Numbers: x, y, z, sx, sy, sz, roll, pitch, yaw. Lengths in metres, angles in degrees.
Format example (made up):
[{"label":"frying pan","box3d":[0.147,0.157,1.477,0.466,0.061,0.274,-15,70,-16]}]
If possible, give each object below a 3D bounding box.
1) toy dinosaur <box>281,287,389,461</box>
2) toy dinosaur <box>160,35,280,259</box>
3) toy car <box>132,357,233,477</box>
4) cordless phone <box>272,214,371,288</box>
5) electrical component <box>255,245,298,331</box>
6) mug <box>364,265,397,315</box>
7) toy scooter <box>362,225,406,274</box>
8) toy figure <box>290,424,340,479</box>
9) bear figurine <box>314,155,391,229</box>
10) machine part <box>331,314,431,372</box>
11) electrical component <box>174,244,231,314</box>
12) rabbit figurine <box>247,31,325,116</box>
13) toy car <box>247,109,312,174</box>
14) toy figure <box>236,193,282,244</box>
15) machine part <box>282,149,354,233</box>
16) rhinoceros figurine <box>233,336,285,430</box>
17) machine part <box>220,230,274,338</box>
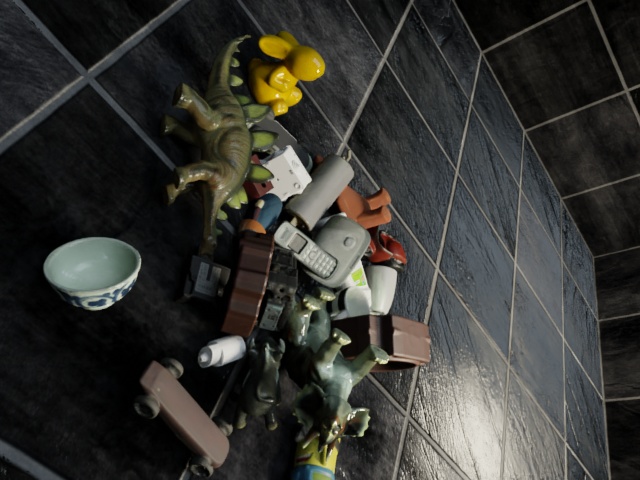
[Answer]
[{"label":"toy dinosaur","box3d":[-0.013,0.210,0.975,0.131,0.192,0.405,24,14,-33]},{"label":"toy dinosaur","box3d":[-0.178,-0.193,0.961,0.198,0.105,0.471,10,70,-35]},{"label":"toy car","box3d":[-0.204,0.263,0.798,0.202,0.053,0.089,57,34,-24]},{"label":"cordless phone","box3d":[-0.002,-0.004,1.081,0.184,0.089,0.146,39,81,-28]},{"label":"electrical component","box3d":[-0.081,0.093,0.952,0.058,0.114,0.134,14,33,-10]},{"label":"mug","box3d":[0.142,0.127,1.288,0.109,0.081,0.107,42,53,-53]},{"label":"toy scooter","box3d":[0.148,0.004,1.348,0.183,0.075,0.135,25,54,-38]},{"label":"toy figure","box3d":[-0.010,0.406,0.958,0.089,0.082,0.180,60,25,-46]},{"label":"bear figurine","box3d":[0.069,-0.120,1.262,0.195,0.132,0.120,57,24,-26]},{"label":"machine part","box3d":[0.105,0.215,1.087,0.201,0.201,0.087,24,59,-45]},{"label":"electrical component","box3d":[-0.192,0.058,0.900,0.075,0.048,0.119,27,55,-26]},{"label":"rabbit figurine","box3d":[-0.067,-0.369,1.162,0.122,0.173,0.162,-37,108,-48]},{"label":"toy car","box3d":[-0.091,-0.208,1.156,0.201,0.056,0.073,40,52,-32]},{"label":"toy figure","box3d":[-0.121,-0.026,1.033,0.064,0.058,0.154,46,48,-20]},{"label":"machine part","box3d":[-0.003,-0.100,1.147,0.079,0.079,0.243,48,66,-27]},{"label":"rhinoceros figurine","box3d":[-0.100,0.230,0.896,0.190,0.073,0.112,-87,177,-72]},{"label":"machine part","box3d":[-0.124,0.073,0.898,0.056,0.179,0.179,13,58,-10]}]
